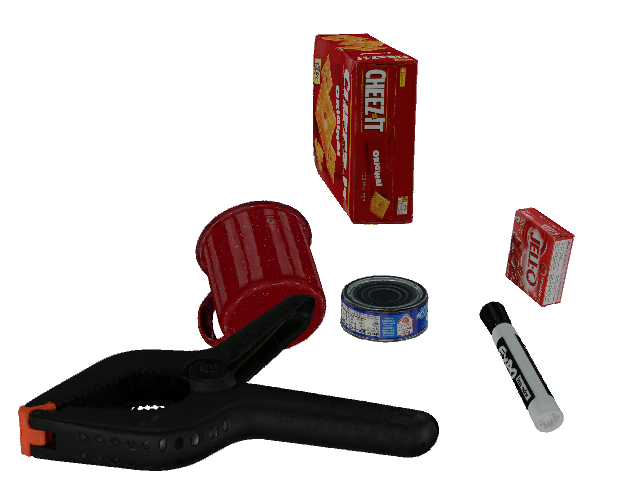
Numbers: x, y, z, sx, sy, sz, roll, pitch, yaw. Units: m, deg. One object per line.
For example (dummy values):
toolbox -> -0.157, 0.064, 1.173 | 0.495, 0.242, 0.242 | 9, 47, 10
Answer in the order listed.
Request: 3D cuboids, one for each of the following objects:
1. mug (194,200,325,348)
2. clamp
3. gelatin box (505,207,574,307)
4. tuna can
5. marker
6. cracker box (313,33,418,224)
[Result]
mug -> -0.052, 0.038, 0.816 | 0.117, 0.081, 0.093 | -39, -48, 20
clamp -> -0.061, 0.081, 0.593 | 0.209, 0.036, 0.165 | -5, 24, -18
gelatin box -> 0.243, 0.018, 1.195 | 0.030, 0.089, 0.073 | -10, 31, -24
tuna can -> 0.062, 0.065, 1.034 | 0.086, 0.034, 0.086 | 0, 21, 0
marker -> 0.132, 0.080, 0.716 | 0.020, 0.020, 0.121 | 0, 33, -12
cracker box -> 0.042, -0.124, 1.127 | 0.072, 0.164, 0.214 | -3, 18, -9
